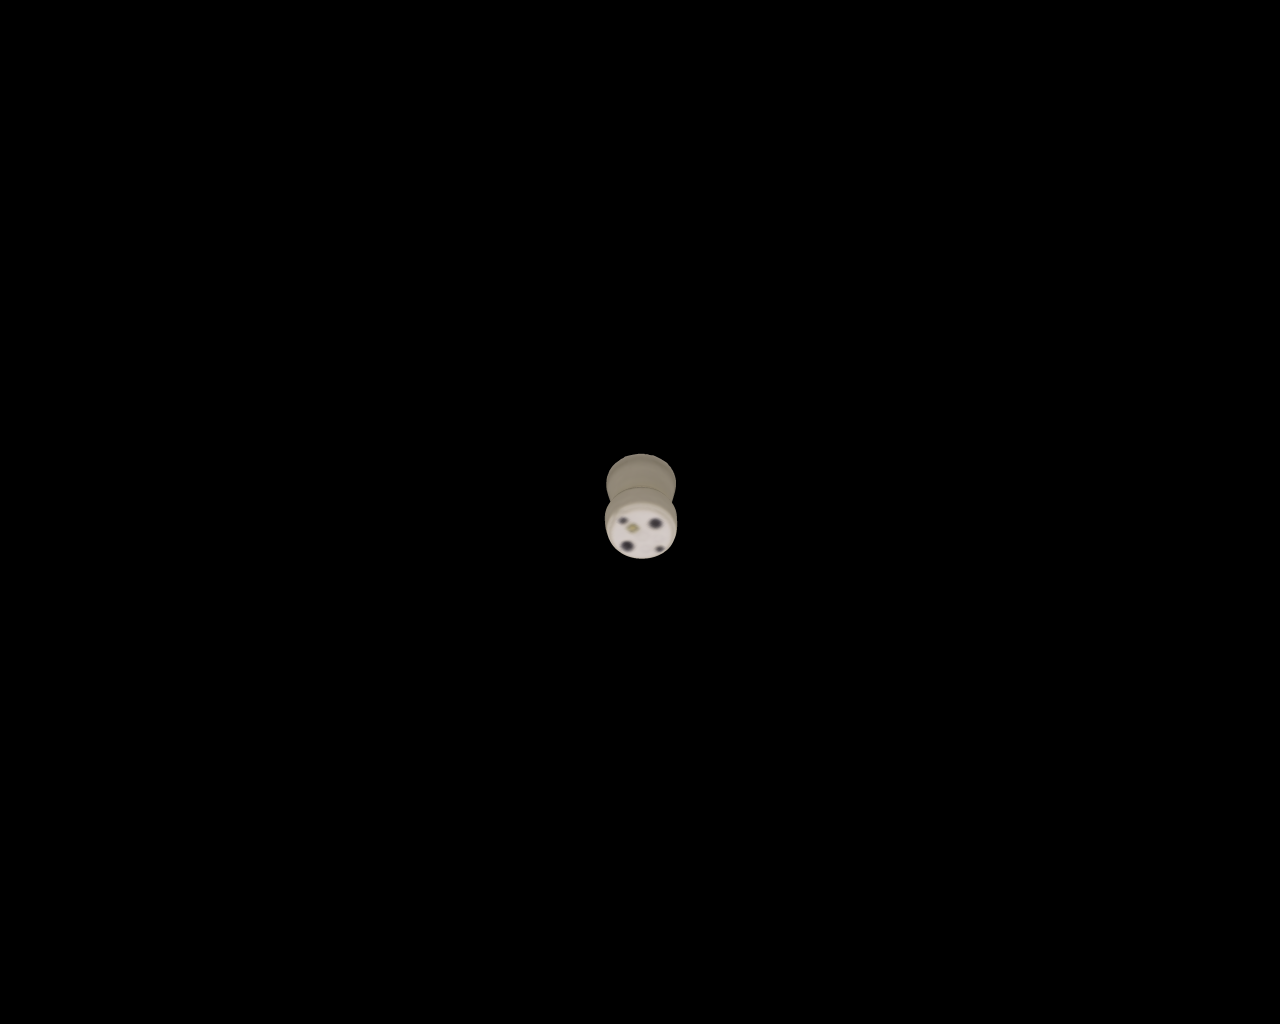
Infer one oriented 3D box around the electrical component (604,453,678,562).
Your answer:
[{"bbox_3d":[0.001,-0.003,0.650,0.045,0.044,0.055,0,36,0],"label":"electrical component"}]
